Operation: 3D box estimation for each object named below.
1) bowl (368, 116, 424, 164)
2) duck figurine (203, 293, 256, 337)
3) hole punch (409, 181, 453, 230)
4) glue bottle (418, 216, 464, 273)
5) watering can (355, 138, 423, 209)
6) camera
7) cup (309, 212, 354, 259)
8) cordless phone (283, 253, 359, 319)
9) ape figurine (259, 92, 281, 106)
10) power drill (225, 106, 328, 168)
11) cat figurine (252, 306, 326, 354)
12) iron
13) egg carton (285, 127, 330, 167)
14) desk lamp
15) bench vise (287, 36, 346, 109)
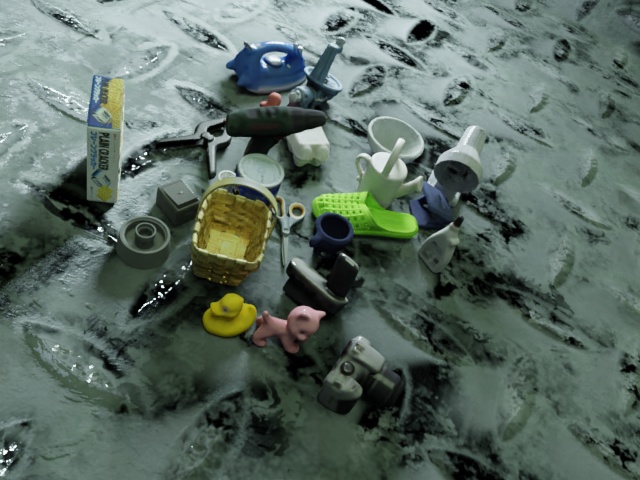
[{"bbox_3d":[0.202,-0.265,1.606,0.168,0.074,0.167,12,49,-13],"label":"bowl"},{"bbox_3d":[-0.171,0.137,1.113,0.105,0.086,0.077,-3,54,-25],"label":"duck figurine"},{"bbox_3d":[0.298,-0.091,1.491,0.101,0.091,0.108,5,51,-19],"label":"hole punch"},{"bbox_3d":[0.297,0.002,1.358,0.037,0.173,0.078,-18,61,-33],"label":"glue bottle"},{"bbox_3d":[0.175,-0.171,1.436,0.173,0.194,0.101,14,48,-11],"label":"watering can"},{"bbox_3d":[0.089,0.269,1.101,0.136,0.100,0.143,34,48,7],"label":"camera"},{"bbox_3d":[0.012,0.005,1.291,0.118,0.095,0.091,-31,68,-38],"label":"cup"},{"bbox_3d":[0.008,0.066,1.178,0.147,0.185,0.094,38,48,10],"label":"cordless phone"},{"bbox_3d":[-0.125,-0.354,1.533,0.078,0.092,0.076,32,48,5],"label":"ape figurine"},{"bbox_3d":[-0.116,-0.234,1.358,0.230,0.208,0.075,1,52,-22],"label":"power drill"},{"bbox_3d":[-0.057,0.163,1.117,0.128,0.117,0.067,13,49,-12],"label":"cat figurine"},{"bbox_3d":[-0.127,-0.510,1.627,0.259,0.141,0.118,-16,60,-32],"label":"iron"},{"bbox_3d":[-0.037,-0.260,1.507,0.107,0.069,0.150,-7,55,-27],"label":"egg carton"},{"bbox_3d":[0.360,-0.189,1.514,0.118,0.213,0.203,28,47,2],"label":"desk lamp"},{"bbox_3d":[0.004,-0.437,1.568,0.121,0.219,0.207,25,47,-1],"label":"bench vise"}]
